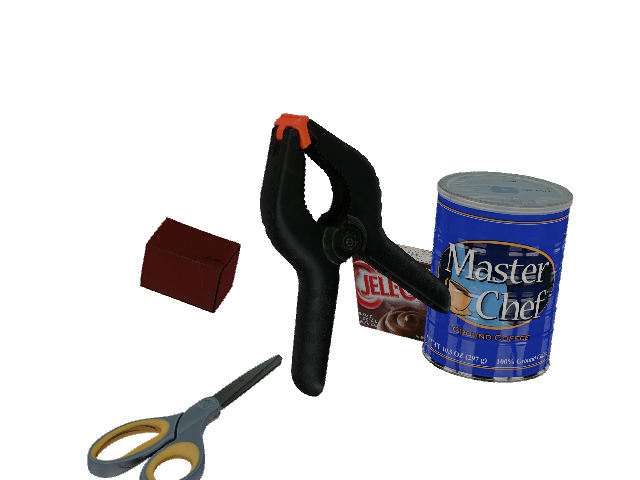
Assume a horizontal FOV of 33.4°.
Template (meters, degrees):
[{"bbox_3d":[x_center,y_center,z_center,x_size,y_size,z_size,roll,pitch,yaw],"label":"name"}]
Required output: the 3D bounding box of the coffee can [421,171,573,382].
[{"bbox_3d":[0.136,0.026,0.835,0.103,0.140,0.103,3,17,-1],"label":"coffee can"}]

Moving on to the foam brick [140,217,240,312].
[{"bbox_3d":[-0.122,0.023,1.001,0.078,0.051,0.053,20,34,8],"label":"foam brick"}]

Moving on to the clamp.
[{"bbox_3d":[0.004,0.009,0.654,0.120,0.171,0.039,-41,22,-25],"label":"clamp"}]

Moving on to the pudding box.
[{"bbox_3d":[0.087,0.052,1.107,0.114,0.090,0.039,10,27,40],"label":"pudding box"}]

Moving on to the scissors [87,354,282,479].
[{"bbox_3d":[-0.084,0.145,0.836,0.201,0.016,0.096,-20,34,-34],"label":"scissors"}]
